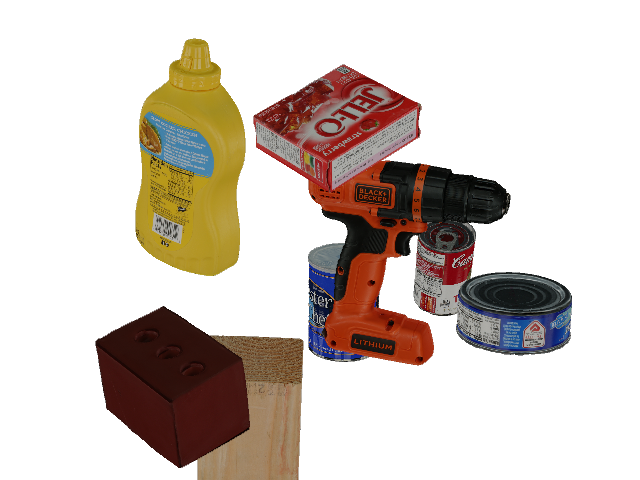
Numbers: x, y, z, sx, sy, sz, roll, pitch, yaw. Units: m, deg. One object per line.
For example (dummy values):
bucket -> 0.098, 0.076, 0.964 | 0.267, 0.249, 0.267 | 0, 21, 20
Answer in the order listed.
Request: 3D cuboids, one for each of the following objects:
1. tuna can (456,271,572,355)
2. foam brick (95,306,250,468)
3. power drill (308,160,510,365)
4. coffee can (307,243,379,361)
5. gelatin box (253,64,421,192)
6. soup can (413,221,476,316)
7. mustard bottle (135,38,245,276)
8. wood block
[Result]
tuna can -> 0.146, 0.053, 0.803 | 0.086, 0.034, 0.086 | 0, 19, 0
foam brick -> -0.086, 0.084, 0.622 | 0.052, 0.051, 0.078 | -27, 39, -36
power drill -> 0.076, 0.018, 0.991 | 0.185, 0.188, 0.057 | 9, 20, 17
coffee can -> 0.033, 0.087, 1.513 | 0.103, 0.140, 0.103 | 0, 21, 0
gelatin box -> 0.012, -0.077, 0.712 | 0.089, 0.030, 0.073 | -34, 50, -29
soup can -> 0.146, 0.031, 1.269 | 0.068, 0.102, 0.068 | 0, 38, 0
mustard bottle -> -0.107, -0.071, 0.876 | 0.096, 0.192, 0.058 | 25, 34, 29
wood block -> -0.063, 0.198, 0.957 | 0.090, 0.206, 0.091 | 2, 20, -2
